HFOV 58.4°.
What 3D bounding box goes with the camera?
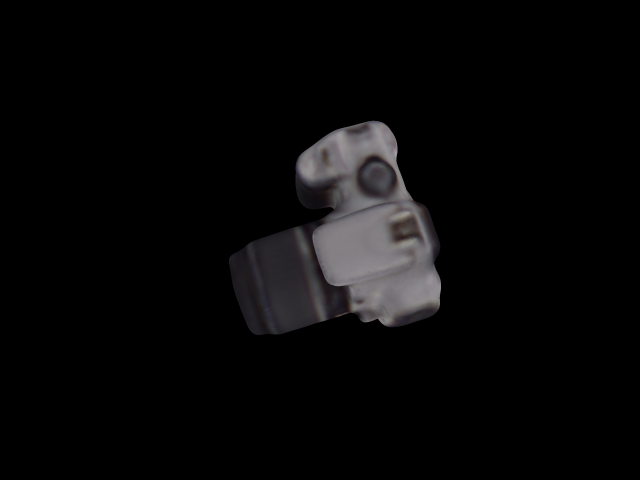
[{"bbox_3d":[0.004,0.001,0.400,0.137,0.101,0.143,-18,79,-3],"label":"camera"}]
